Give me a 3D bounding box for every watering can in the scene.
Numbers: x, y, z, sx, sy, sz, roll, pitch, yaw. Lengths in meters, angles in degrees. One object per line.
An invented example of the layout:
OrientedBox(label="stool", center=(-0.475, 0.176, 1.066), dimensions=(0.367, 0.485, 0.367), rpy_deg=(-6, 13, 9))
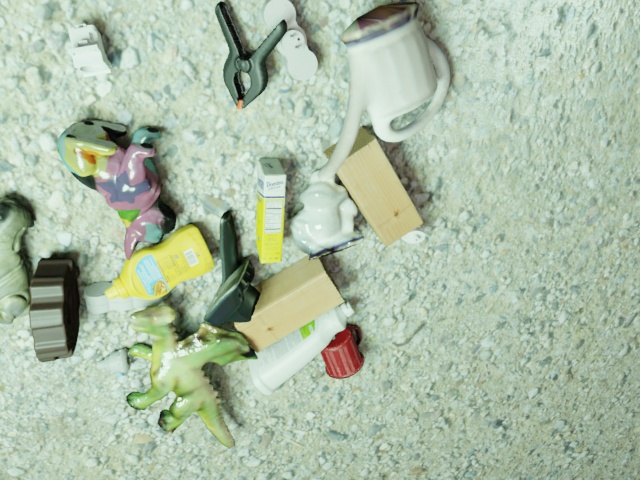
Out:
OrientedBox(label="watering can", center=(0.098, -0.259, 0.858), dimensions=(0.352, 0.104, 0.221), rpy_deg=(-37, 117, -28))

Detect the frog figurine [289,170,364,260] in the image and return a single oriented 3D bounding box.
OrientedBox(label="frog figurine", center=(0.003, -0.050, 0.996), dimensions=(0.137, 0.122, 0.160), rpy_deg=(-20, 83, 4))

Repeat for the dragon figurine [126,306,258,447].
OrientedBox(label="dragon figurine", center=(-0.233, 0.268, 1.025), dimensions=(0.240, 0.125, 0.404), rpy_deg=(-33, 120, 20))
